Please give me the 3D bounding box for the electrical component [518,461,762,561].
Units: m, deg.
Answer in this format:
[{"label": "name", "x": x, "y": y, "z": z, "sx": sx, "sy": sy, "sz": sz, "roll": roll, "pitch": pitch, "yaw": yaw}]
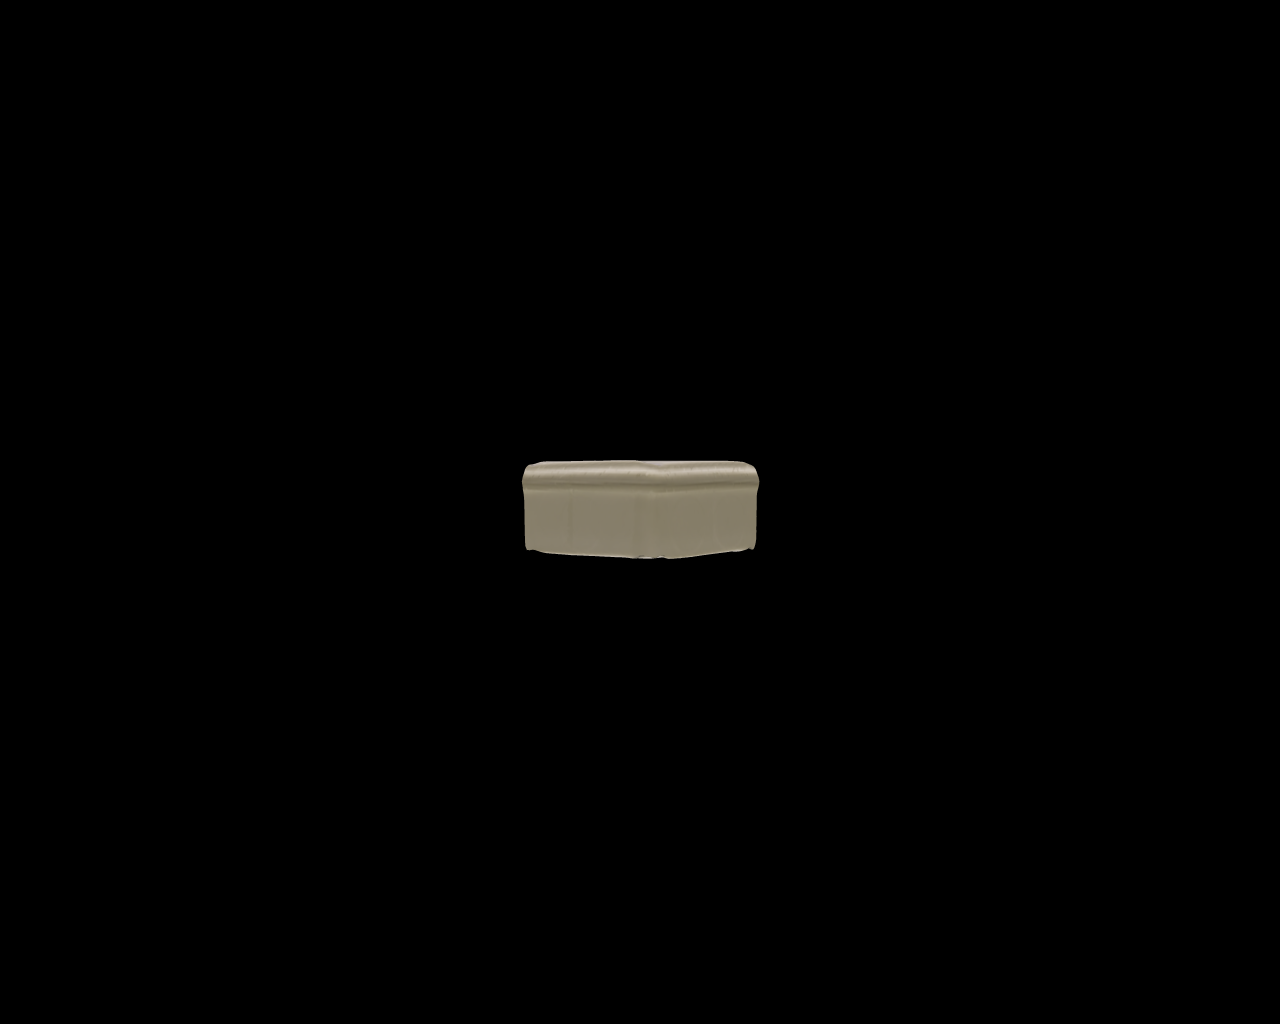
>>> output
[{"label": "electrical component", "x": 0.001, "y": -0.003, "z": 0.650, "sx": 0.109, "sy": 0.056, "sz": 0.109, "roll": 2, "pitch": 3, "yaw": 40}]
